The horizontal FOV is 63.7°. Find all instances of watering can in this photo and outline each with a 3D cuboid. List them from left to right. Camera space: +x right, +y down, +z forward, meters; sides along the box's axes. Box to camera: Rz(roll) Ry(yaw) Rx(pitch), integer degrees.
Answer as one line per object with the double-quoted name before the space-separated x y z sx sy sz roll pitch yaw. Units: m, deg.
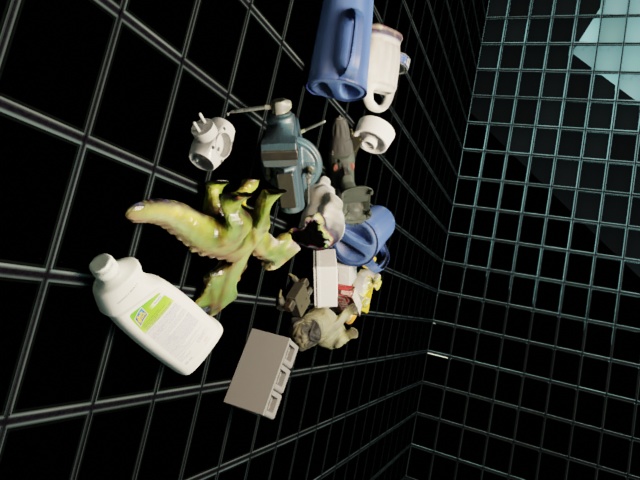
"watering can" 0.139 -0.452 1.335 0.349 0.104 0.223 -11 107 -65

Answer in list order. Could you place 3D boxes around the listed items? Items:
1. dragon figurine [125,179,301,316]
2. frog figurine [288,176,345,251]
"dragon figurine" -0.160 0.023 0.845 0.413 0.123 0.239 -17 122 -55
"frog figurine" 0.004 -0.058 1.157 0.134 0.122 0.163 -58 -173 43
